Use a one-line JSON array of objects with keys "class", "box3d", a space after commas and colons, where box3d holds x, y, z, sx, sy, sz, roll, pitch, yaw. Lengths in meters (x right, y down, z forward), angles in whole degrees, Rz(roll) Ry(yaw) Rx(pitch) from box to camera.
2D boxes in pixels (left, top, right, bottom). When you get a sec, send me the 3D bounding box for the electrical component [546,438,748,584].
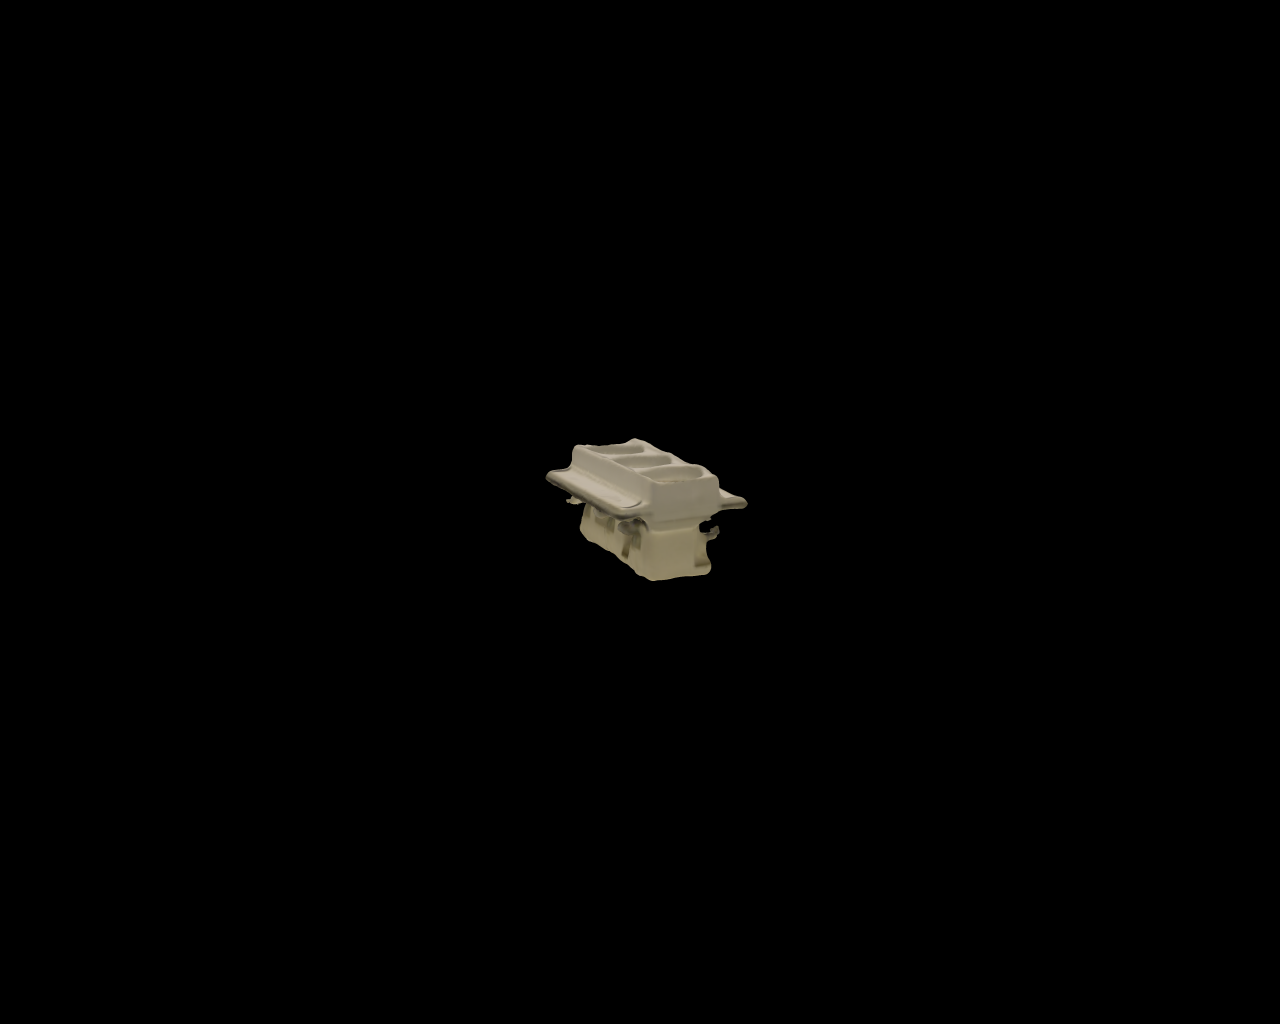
[{"class": "electrical component", "box3d": [0.001, -0.003, 0.650, 0.079, 0.063, 0.121, -6, 15, -23]}]
